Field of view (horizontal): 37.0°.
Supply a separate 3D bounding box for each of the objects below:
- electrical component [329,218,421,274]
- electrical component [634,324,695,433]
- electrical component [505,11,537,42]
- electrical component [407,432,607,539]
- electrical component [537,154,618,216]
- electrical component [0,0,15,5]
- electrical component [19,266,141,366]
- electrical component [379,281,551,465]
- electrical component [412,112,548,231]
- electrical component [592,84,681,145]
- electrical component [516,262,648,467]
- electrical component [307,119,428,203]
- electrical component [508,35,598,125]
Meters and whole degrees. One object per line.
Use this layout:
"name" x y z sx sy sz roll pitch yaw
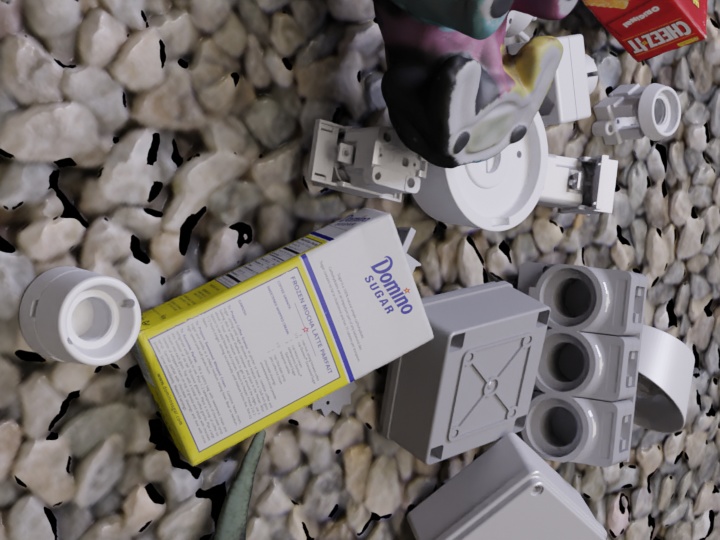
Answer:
"electrical component" 0.000 0.000 0.741 0.064 0.042 0.081 36 70 -35
"electrical component" 0.232 0.088 0.907 0.099 0.099 0.064 40 62 -35
"electrical component" 0.106 -0.202 0.814 0.079 0.043 0.077 29 75 -37
"electrical component" 0.111 0.194 0.810 0.109 0.056 0.109 -40 124 9
"electrical component" 0.164 -0.068 0.855 0.064 0.081 0.042 6 89 -11
"electrical component" -0.208 -0.169 0.553 0.081 0.043 0.043 46 65 -33
"electrical component" -0.157 0.027 0.608 0.055 0.047 0.055 -4 96 -40
"electrical component" 0.076 0.072 0.782 0.109 0.056 0.108 -11 120 -39
"electrical component" 0.080 -0.083 0.790 0.108 0.060 0.108 -3 95 -40
"electrical component" 0.240 -0.135 0.924 0.066 0.055 0.048 -39 117 -31
"electrical component" 0.169 0.072 0.848 0.062 0.089 0.150 7 89 -61
"electrical component" 0.008 -0.074 0.729 0.081 0.064 0.042 10 85 -39
"electrical component" 0.165 -0.154 0.864 0.077 0.047 0.065 -17 104 -38
